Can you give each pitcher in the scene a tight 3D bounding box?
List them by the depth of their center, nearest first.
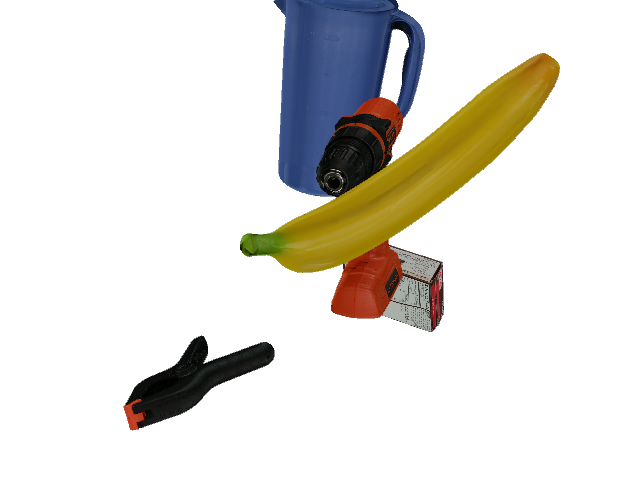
[{"bbox_3d":[0.023,-0.179,1.287,0.144,0.243,0.149,-7,28,-26],"label":"pitcher"}]

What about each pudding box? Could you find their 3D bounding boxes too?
[{"bbox_3d":[0.082,0.048,1.202,0.114,0.039,0.090,17,-39,21],"label":"pudding box"}]

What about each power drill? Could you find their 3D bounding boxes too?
[{"bbox_3d":[0.040,-0.025,1.000,0.057,0.188,0.184,7,27,17],"label":"power drill"}]

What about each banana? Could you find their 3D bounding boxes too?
[{"bbox_3d":[0.050,-0.033,0.596,0.198,0.037,0.069,-33,-12,-1],"label":"banana"}]

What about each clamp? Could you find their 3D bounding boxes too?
[{"bbox_3d":[-0.130,0.146,1.121,0.120,0.039,0.171,-10,19,36],"label":"clamp"}]
